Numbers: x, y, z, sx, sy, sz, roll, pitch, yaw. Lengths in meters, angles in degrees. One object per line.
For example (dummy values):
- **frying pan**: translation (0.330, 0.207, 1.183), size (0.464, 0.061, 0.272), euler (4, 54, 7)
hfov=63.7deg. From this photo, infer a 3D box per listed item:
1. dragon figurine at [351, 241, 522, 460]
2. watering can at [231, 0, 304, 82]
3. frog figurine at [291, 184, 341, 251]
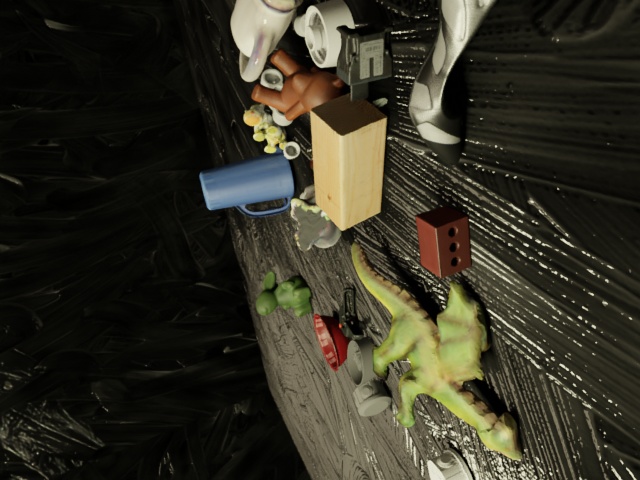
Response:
- **dragon figurine**: translation (0.175, 0.140, 0.795), size (0.238, 0.123, 0.416), euler (-49, 60, 51)
- **watering can**: translation (-0.106, -0.473, 0.993), size (0.221, 0.104, 0.354), euler (-39, 43, 55)
- **frog figurine**: translation (0.004, -0.058, 1.151), size (0.137, 0.121, 0.161), euler (61, -158, -6)
